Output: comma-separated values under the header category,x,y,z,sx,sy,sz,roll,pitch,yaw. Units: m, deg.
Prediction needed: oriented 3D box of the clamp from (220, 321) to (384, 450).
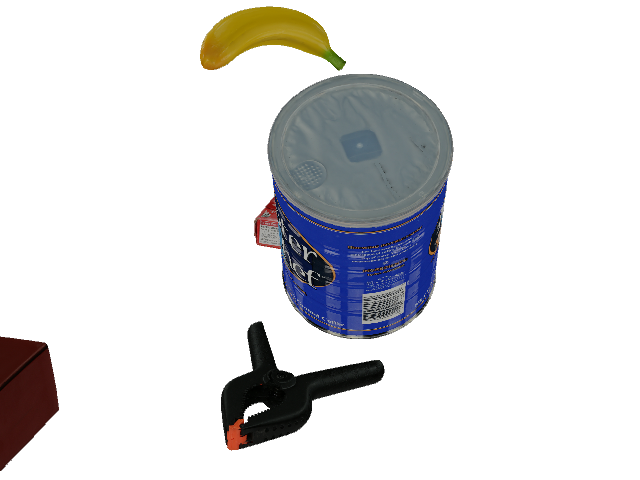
category,x,y,z,sx,sy,sz,roll,pitch,yaw
clamp,-0.032,0.156,1.115,0.165,0.036,0.209,12,26,14

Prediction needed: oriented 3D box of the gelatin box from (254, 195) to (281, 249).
category,x,y,z,sx,sy,sz,roll,pitch,yaw
gelatin box,-0.006,-0.017,0.950,0.089,0.030,0.073,9,26,13

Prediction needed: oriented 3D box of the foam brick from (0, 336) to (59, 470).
category,x,y,z,sx,sy,sz,roll,pitch,yaw
foam brick,-0.210,0.102,0.670,0.053,0.051,0.078,6,29,21

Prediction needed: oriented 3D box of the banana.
category,x,y,z,sx,sy,sz,roll,pitch,yaw
banana,-0.052,-0.199,1.044,0.197,0.070,0.037,-12,-33,-46

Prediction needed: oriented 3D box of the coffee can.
category,x,y,z,sx,sy,sz,roll,pitch,yaw
coffee can,0.024,-0.017,0.646,0.103,0.103,0.140,0,-32,2
